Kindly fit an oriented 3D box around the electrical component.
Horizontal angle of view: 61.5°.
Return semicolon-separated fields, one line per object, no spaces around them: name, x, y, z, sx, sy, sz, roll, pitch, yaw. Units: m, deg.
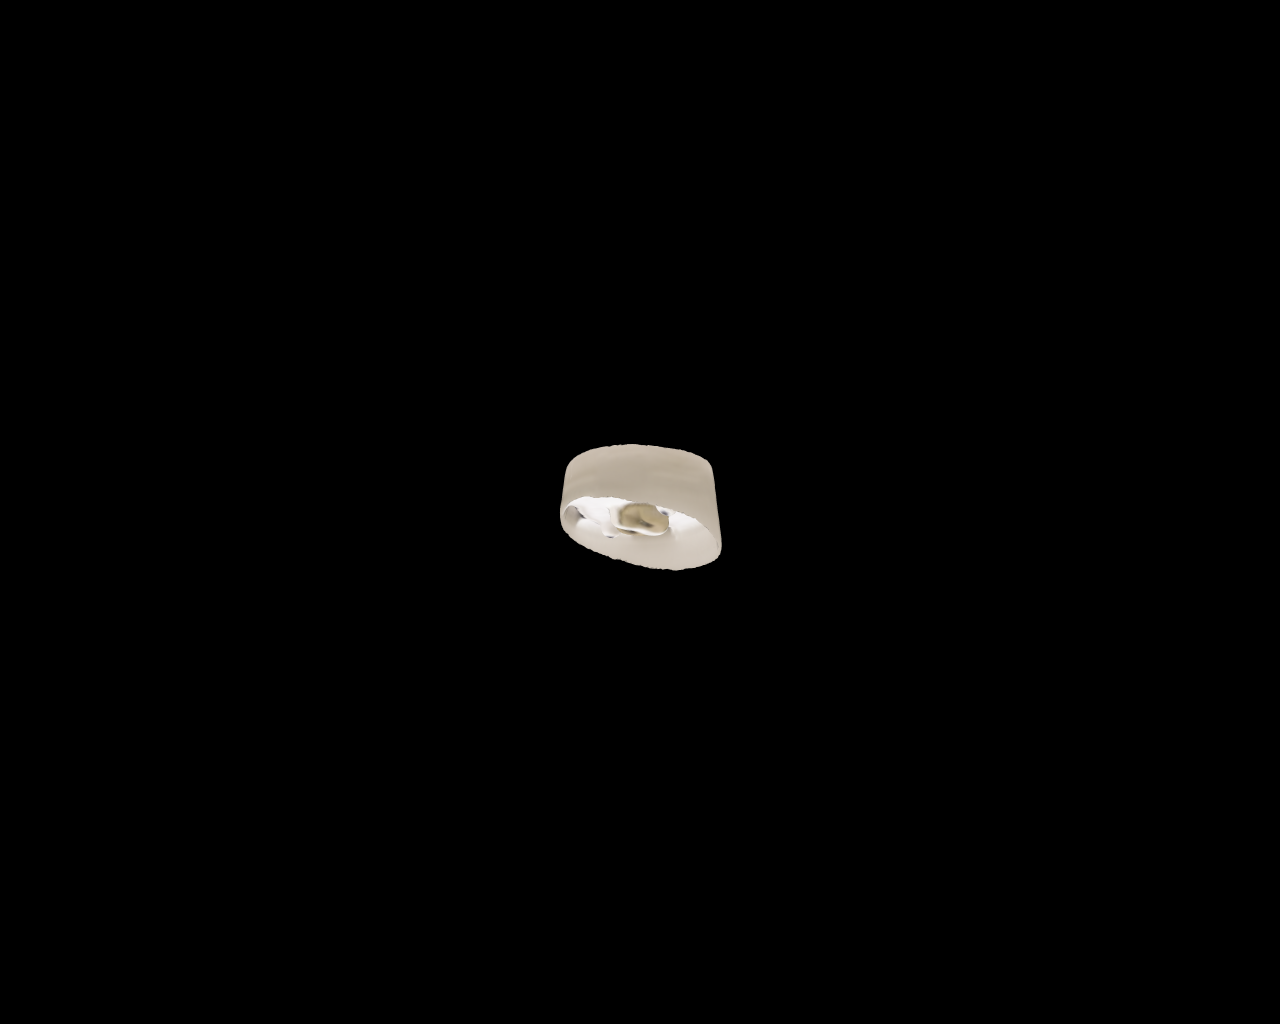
electrical component;0.001;-0.003;0.650;0.099;0.064;0.099;0;-18;0
